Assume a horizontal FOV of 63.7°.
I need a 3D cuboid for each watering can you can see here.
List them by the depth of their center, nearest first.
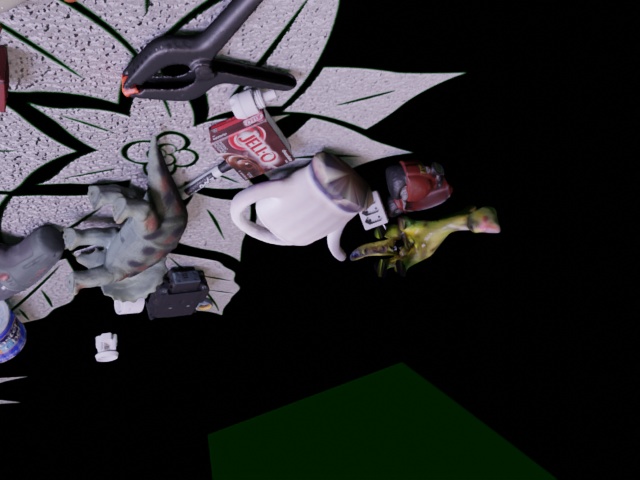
[{"bbox_3d":[0.003,-0.047,0.942,0.221,0.106,0.345,-32,-32,30],"label":"watering can"}]

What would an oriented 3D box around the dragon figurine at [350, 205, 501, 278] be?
[{"bbox_3d":[0.234,-0.013,1.123,0.244,0.122,0.408,-18,3,-19],"label":"dragon figurine"}]
